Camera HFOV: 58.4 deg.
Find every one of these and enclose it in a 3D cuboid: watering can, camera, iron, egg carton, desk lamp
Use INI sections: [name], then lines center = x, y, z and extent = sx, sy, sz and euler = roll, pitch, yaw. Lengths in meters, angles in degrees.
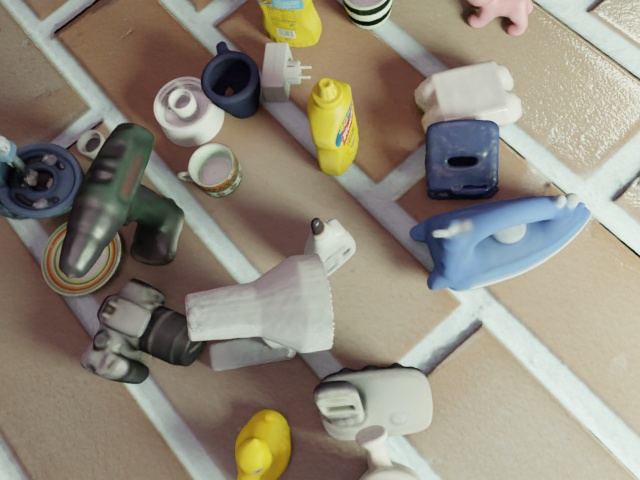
[watering can]
center = 0.077, 0.309, 0.660
extent = 0.101, 0.194, 0.172
euler = -35, 71, -4
[camera]
center = -0.243, 0.140, 0.805
extent = 0.136, 0.101, 0.143
euler = 20, 76, 13
[iron]
center = 0.257, -0.021, 0.767
extent = 0.258, 0.141, 0.118
euler = -18, 71, 2
[egg carton]
center = 0.223, -0.209, 0.869
extent = 0.150, 0.069, 0.107
euler = -13, 71, 3
[desk lamp]
center = -0.074, 0.101, 0.735
extent = 0.203, 0.214, 0.118
euler = -12, 71, 4

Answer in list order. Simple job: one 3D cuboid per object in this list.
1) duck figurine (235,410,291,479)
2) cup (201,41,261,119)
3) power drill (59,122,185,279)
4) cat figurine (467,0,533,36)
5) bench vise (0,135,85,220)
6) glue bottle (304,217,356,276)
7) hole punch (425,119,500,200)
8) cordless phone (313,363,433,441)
[duck figurine]
center = -0.081, 0.275, 0.749
extent = 0.077, 0.086, 0.104
euler = 13, 75, 12
[cup]
center = -0.136, -0.248, 0.915
extent = 0.091, 0.095, 0.117
euler = -19, 71, 2
[power drill]
center = -0.269, -0.035, 0.806
extent = 0.075, 0.208, 0.230
euler = 6, 74, 10
[cat figurine]
center = 0.273, -0.388, 0.893
extent = 0.127, 0.118, 0.067
euler = 13, 75, 11
[bench vise]
center = -0.455, -0.085, 0.840
extent = 0.207, 0.220, 0.121
euler = -16, 71, 2
[glue bottle]
center = 0.007, 0.003, 0.776
extent = 0.078, 0.173, 0.037
euler = -39, 72, -5
[hole punch]
center = 0.207, -0.114, 0.830
extent = 0.108, 0.091, 0.101
euler = -1, 73, 7
[cordless phone]
center = 0.064, 0.196, 0.702
extent = 0.147, 0.185, 0.094
euler = -10, 72, 4
